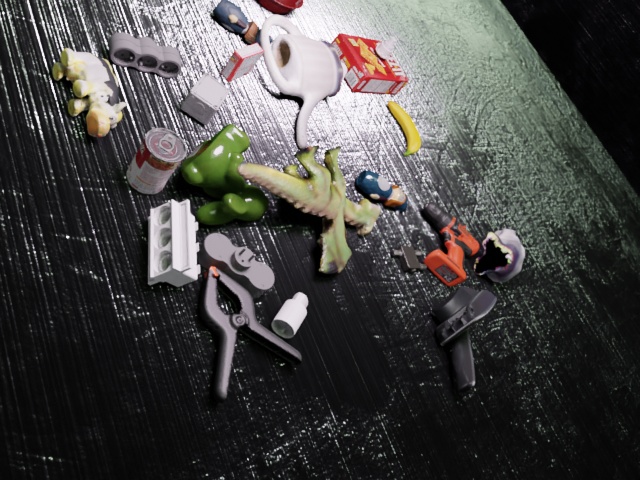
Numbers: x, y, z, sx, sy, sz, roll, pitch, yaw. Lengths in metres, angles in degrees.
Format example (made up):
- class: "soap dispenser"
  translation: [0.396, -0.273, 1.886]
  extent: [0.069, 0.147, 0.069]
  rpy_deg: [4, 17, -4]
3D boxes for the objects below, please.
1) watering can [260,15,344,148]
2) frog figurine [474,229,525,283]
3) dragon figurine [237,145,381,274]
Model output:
- class: "watering can"
  translation: [-0.034, -0.385, 1.257]
  extent: [0.226, 0.103, 0.350]
  rpy_deg: [-11, 80, -45]
- class: "frog figurine"
  translation: [0.486, 0.039, 1.355]
  extent: [0.160, 0.122, 0.137]
  rpy_deg: [-5, 96, -52]
- class: "dragon figurine"
  translation: [0.003, -0.051, 1.006]
  extent: [0.414, 0.121, 0.243]
  rpy_deg: [-19, 87, -54]
